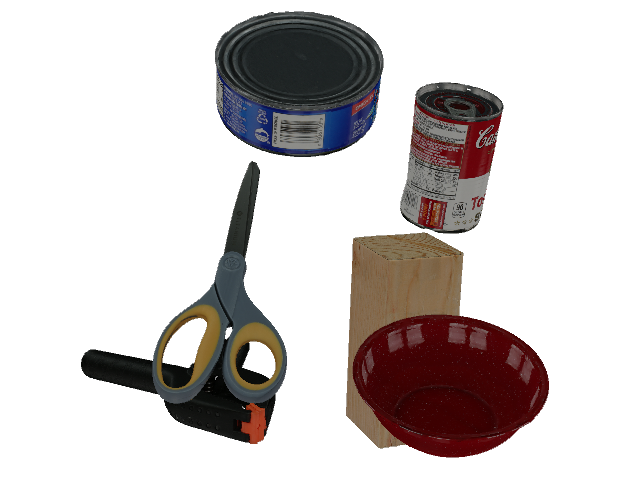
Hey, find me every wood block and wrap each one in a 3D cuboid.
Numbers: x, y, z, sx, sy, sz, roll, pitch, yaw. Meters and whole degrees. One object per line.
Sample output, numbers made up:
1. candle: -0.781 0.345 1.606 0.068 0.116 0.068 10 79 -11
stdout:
1. wood block: 0.088 0.104 1.138 0.090 0.206 0.091 -4 16 -21

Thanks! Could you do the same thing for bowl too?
1. bowl: 0.106 0.130 0.893 0.162 0.055 0.162 1 33 -1

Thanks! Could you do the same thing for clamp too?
1. clamp: -0.093 0.123 0.932 0.164 0.036 0.210 -8 17 -36

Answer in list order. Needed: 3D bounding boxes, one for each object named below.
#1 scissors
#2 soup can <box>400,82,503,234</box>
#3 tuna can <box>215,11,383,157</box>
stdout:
1. scissors: -0.046 0.031 0.735 0.096 0.201 0.016 20 -34 11
2. soup can: 0.102 -0.065 0.844 0.068 0.102 0.068 5 30 -3
3. tuna can: -0.011 -0.081 0.550 0.086 0.034 0.086 2 44 -2
